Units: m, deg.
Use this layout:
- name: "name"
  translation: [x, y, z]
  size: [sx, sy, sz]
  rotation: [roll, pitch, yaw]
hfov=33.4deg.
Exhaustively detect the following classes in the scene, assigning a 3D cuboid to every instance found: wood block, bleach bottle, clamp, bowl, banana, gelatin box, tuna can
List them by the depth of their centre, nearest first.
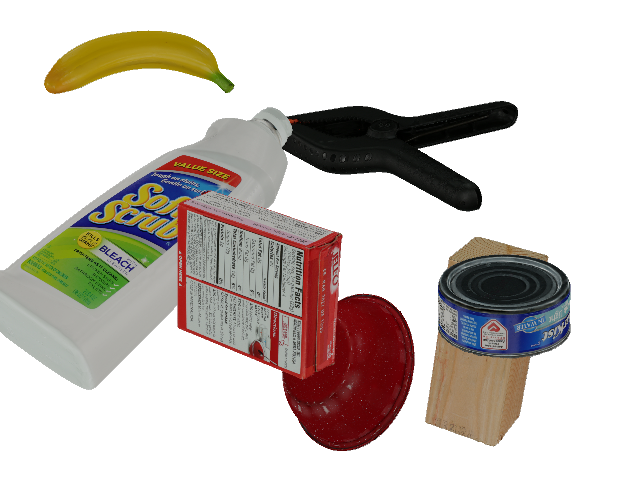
- name: "gelatin box"
  translation: [-0.032, 0.021, 0.545]
  size: [0.089, 0.073, 0.030]
  rotation: [18, 28, 32]
- name: "tuna can"
  translation: [0.119, 0.041, 0.690]
  size: [0.086, 0.034, 0.086]
  rotation: [-4, 24, 1]
- name: "bleach bottle"
  translation: [-0.112, -0.014, 0.753]
  size: [0.103, 0.250, 0.068]
  rotation: [29, -33, 21]
- name: "clamp"
  translation: [0.065, -0.089, 0.931]
  size: [0.210, 0.036, 0.164]
  rotation: [12, 36, 24]
- name: "banana"
  translation: [-0.181, -0.177, 1.054]
  size: [0.197, 0.070, 0.037]
  rotation: [-7, -39, -30]
- name: "bowl"
  translation: [0.014, 0.124, 1.057]
  size: [0.162, 0.162, 0.055]
  rotation: [0, -18, 45]
- name: "wood block"
  translation: [0.188, 0.113, 1.211]
  size: [0.090, 0.206, 0.090]
  rotation: [16, 24, 25]
